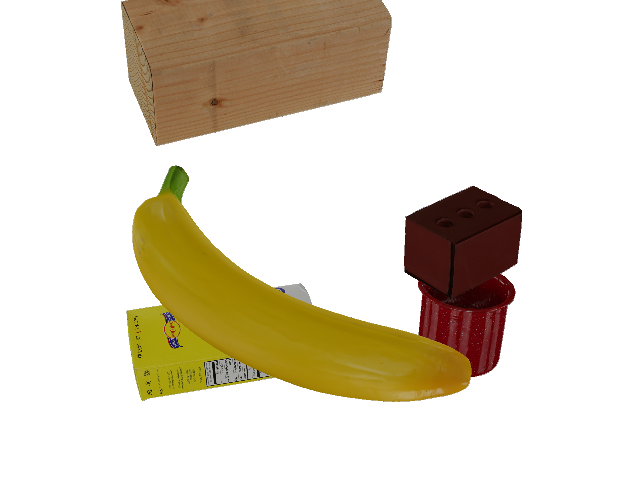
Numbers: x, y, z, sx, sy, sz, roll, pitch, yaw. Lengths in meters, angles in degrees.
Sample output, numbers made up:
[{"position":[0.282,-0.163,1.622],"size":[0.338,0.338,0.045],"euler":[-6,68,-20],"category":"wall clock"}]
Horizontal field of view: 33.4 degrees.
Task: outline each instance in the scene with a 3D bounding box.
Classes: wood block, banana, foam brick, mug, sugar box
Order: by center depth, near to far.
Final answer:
[{"position":[-0.026,0.026,0.498],"size":[0.198,0.069,0.037],"euler":[34,-24,25],"category":"banana"},{"position":[0.109,0.000,0.820],"size":[0.078,0.051,0.053],"euler":[-25,38,-33],"category":"foam brick"},{"position":[-0.054,-0.162,0.906],"size":[0.205,0.090,0.091],"euler":[-15,-35,-16],"category":"wood block"},{"position":[-0.090,0.093,1.009],"size":[0.176,0.048,0.093],"euler":[-11,36,-8],"category":"sugar box"},{"position":[0.135,0.073,1.047],"size":[0.093,0.081,0.117],"euler":[-2,28,-10],"category":"mug"}]
